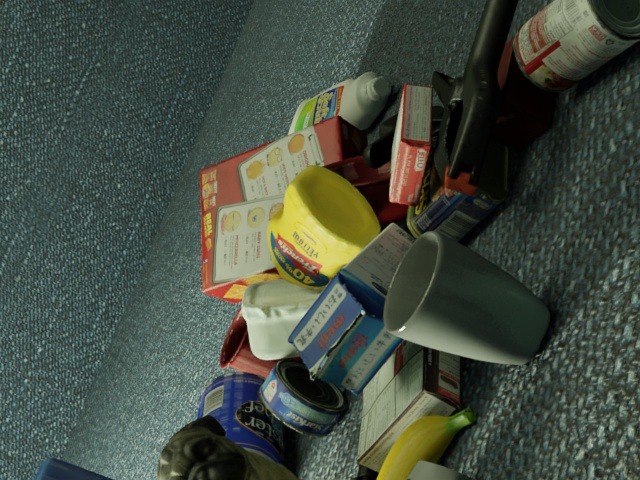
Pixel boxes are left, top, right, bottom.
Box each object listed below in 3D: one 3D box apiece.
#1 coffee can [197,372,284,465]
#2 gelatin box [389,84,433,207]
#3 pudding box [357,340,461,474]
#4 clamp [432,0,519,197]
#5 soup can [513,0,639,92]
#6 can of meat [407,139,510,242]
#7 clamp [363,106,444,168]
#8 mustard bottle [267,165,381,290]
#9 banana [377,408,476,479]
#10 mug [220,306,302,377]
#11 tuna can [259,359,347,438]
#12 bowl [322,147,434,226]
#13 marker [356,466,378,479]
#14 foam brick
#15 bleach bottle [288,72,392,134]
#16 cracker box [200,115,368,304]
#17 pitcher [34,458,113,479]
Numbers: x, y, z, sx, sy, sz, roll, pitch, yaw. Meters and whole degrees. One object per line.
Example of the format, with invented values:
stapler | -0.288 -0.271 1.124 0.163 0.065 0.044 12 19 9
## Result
coffee can | -0.090 0.229 1.187 0.103 0.102 0.140 -58 16 24
gelatin box | 0.084 -0.086 0.969 0.089 0.030 0.073 -83 0 -47
pudding box | 0.075 0.134 0.904 0.114 0.039 0.090 -56 17 37
clamp | 0.126 -0.120 0.927 0.165 0.036 0.210 122 163 -59
soup can | 0.212 -0.171 0.861 0.102 0.068 0.068 -35 33 61
can of meat | 0.129 -0.052 0.983 0.084 0.057 0.102 -47 24 43
clamp | 0.093 -0.112 1.131 0.171 0.120 0.039 -123 21 -77
mustard bottle | -0.007 0.002 1.078 0.058 0.096 0.192 -46 -4 -26
banana | 0.059 0.216 0.828 0.198 0.037 0.070 -67 15 -9
mug | -0.072 0.135 1.315 0.117 0.081 0.093 -48 22 47
tuna can | -0.016 0.159 1.081 0.034 0.086 0.086 -59 16 16
bowl | 0.060 -0.052 1.113 0.162 0.162 0.055 -132 29 -74
marker | 0.050 0.169 0.966 0.020 0.020 0.121 -49 22 47
foam brick | 0.176 -0.130 0.954 0.053 0.051 0.078 -44 25 56
bleach bottle | 0.034 -0.184 1.506 0.251 0.068 0.102 -25 42 64
cracker box | -0.041 -0.031 1.257 0.214 0.072 0.164 -18 64 32
pitcher | -0.213 0.341 1.154 0.145 0.242 0.149 -60 9 29
